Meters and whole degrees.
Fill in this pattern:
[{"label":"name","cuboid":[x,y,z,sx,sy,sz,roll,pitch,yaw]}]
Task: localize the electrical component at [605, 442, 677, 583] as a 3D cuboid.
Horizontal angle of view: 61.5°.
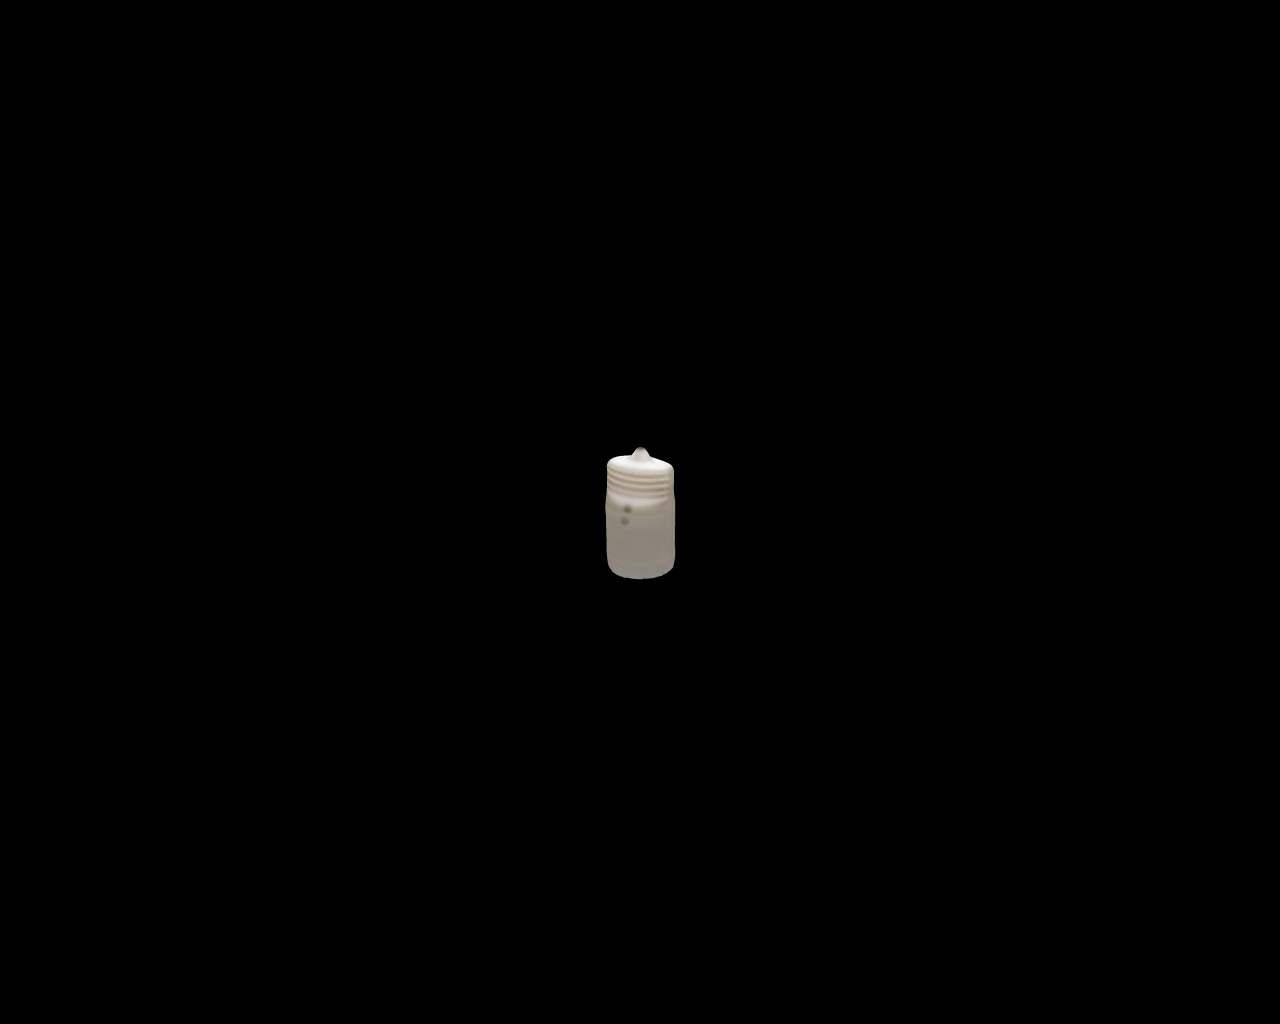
[{"label":"electrical component","cuboid":[0.001,-0.003,0.650,0.043,0.080,0.043,0,23,0]}]
